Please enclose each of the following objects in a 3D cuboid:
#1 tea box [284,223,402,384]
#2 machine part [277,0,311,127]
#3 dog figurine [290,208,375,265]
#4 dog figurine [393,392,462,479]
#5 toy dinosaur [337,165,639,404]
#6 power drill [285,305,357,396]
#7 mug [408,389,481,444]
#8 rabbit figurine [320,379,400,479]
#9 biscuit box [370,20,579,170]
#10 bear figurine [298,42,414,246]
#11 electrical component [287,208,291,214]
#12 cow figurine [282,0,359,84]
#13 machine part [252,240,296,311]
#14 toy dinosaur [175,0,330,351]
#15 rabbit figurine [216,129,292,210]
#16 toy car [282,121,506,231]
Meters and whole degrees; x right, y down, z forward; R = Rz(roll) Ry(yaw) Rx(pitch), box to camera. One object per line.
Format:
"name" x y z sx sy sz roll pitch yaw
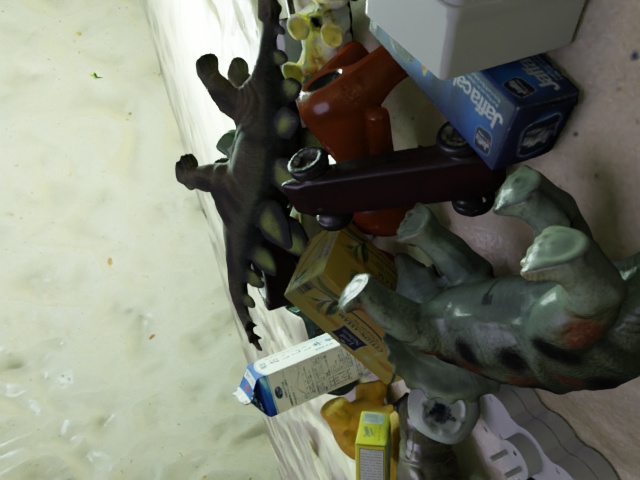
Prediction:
"tea box" 0.052 0.070 0.603 0.169 0.098 0.068 43 129 -19
"machine part" -0.020 -0.214 0.735 0.079 0.079 0.243 -150 46 -65
"dog figurine" -0.002 -0.003 0.841 0.219 0.108 0.191 -155 49 -70
"dog figurine" 0.146 0.296 0.649 0.172 0.121 0.190 -138 35 -58
"toy dinosaur" 0.156 0.055 0.401 0.192 0.131 0.405 39 158 -20
"power drill" -0.010 0.220 1.114 0.232 0.086 0.207 -179 77 -70
"mug" 0.140 0.169 0.578 0.081 0.109 0.107 28 178 15
"rabbit figurine" 0.097 0.302 0.821 0.173 0.122 0.162 -25 74 53
"biscuit box" 0.112 -0.147 0.429 0.062 0.059 0.203 96 151 -52
"bear figurine" 0.065 -0.097 0.571 0.120 0.132 0.195 15 146 56
"electrical component" -0.053 -0.086 0.961 0.119 0.075 0.047 54 154 36
"cow figurine" 0.011 -0.253 0.613 0.068 0.098 0.167 26 146 7
"machine part" -0.079 0.021 0.853 0.179 0.056 0.179 167 90 -78
"toy dinosaur" -0.084 -0.064 0.682 0.199 0.105 0.470 33 128 27
"rabbit figurine" -0.052 -0.133 0.863 0.159 0.121 0.170 48 -163 11
"toy car" 0.064 -0.057 0.491 0.089 0.202 0.053 56 -143 -47
